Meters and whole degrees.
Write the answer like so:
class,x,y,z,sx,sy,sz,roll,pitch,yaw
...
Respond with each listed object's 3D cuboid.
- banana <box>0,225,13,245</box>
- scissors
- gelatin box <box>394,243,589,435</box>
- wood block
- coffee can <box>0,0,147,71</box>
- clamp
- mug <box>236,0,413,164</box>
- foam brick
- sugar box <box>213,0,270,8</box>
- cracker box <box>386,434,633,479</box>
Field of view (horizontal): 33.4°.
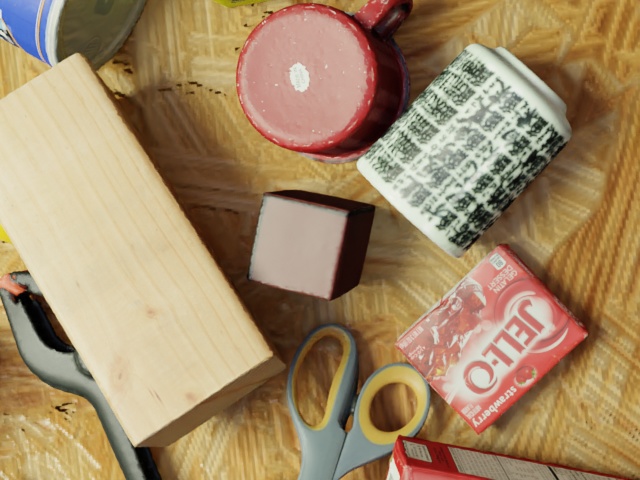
class,x,y,z,sx,sy,sz,roll,pitch,yaw
banana,-0.275,-0.036,0.705,0.198,0.037,0.070,4,113,14
scissors,0.013,0.145,0.615,0.096,0.016,0.201,7,65,-3
gelatin box,0.101,0.057,0.628,0.089,0.030,0.073,-45,84,12
wood block,-0.114,0.008,0.621,0.090,0.091,0.206,-33,79,-3
coffee can,-0.184,-0.174,0.638,0.140,0.102,0.103,30,99,9
clamp,-0.125,0.067,0.676,0.171,0.039,0.120,45,90,4
mug,0.009,-0.099,0.611,0.117,0.081,0.093,-43,84,12
foam brick,-0.004,0.001,0.624,0.053,0.078,0.051,13,97,13
sugar box,-0.061,-0.230,0.613,0.048,0.093,0.176,-10,91,12
cracker box,0.129,0.211,0.592,0.213,0.072,0.164,11,97,-2
